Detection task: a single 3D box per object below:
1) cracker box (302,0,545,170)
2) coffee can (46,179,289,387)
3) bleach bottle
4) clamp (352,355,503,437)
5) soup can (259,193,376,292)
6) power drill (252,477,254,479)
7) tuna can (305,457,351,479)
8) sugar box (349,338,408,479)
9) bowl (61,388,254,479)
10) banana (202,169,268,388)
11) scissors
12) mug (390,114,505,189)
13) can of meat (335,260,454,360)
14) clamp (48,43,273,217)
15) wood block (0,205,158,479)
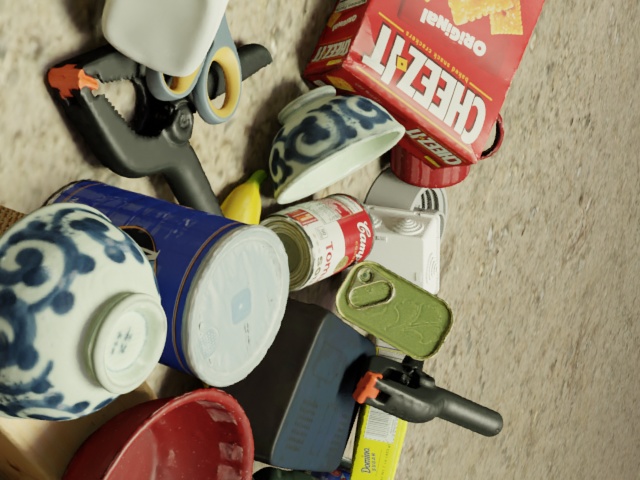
[{"bbox_3d":[0.103,-0.195,0.941,0.164,0.072,0.213,32,73,-27],"label":"cracker box"},{"bbox_3d":[-0.105,0.025,0.688,0.102,0.140,0.103,-33,131,-49],"label":"coffee can"},{"bbox_3d":[-0.060,-0.229,0.699,0.103,0.068,0.250,-53,-166,54],"label":"bleach bottle"},{"bbox_3d":[0.081,0.130,0.968,0.171,0.120,0.039,21,99,-45],"label":"clamp"},{"bbox_3d":[-0.006,0.001,0.922,0.102,0.069,0.068,-21,121,-54],"label":"soup can"},{"bbox_3d":[-0.079,0.288,0.858,0.057,0.185,0.188,8,121,-45],"label":"power drill"},{"bbox_3d":[0.026,0.241,1.074,0.086,0.086,0.034,27,82,-60],"label":"tuna can"},{"bbox_3d":[0.062,0.167,1.069,0.176,0.048,0.093,-78,179,-73],"label":"sugar box"},{"bbox_3d":[-0.109,0.159,0.647,0.161,0.055,0.162,-34,132,-48],"label":"bowl"},{"bbox_3d":[-0.073,0.040,0.857,0.069,0.037,0.198,1,103,-61],"label":"banana"},{"bbox_3d":[-0.066,-0.166,0.751,0.096,0.016,0.201,53,47,-42],"label":"scissors"},{"bbox_3d":[0.123,-0.104,1.052,0.093,0.117,0.081,-93,-177,-56],"label":"mug"},{"bbox_3d":[0.066,0.065,0.960,0.057,0.102,0.084,-61,175,-4],"label":"can of meat"},{"bbox_3d":[-0.105,-0.073,0.742,0.209,0.036,0.164,5,91,-59],"label":"clamp"},{"bbox_3d":[-0.182,0.073,0.633,0.090,0.091,0.206,-56,146,-28],"label":"wood block"}]
